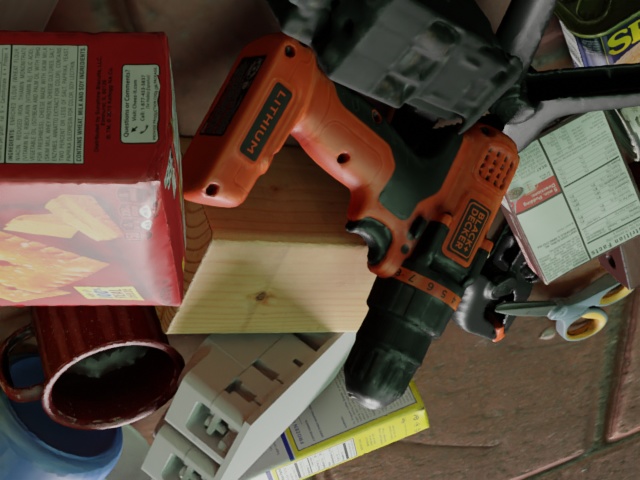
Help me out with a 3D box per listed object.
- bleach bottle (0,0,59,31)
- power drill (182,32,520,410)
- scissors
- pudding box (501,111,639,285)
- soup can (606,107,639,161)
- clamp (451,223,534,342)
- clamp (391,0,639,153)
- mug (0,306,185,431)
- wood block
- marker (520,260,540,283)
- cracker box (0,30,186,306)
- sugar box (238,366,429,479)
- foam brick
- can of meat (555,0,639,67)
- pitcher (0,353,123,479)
[{"bbox_3d":[-0.231,-0.117,0.400,0.250,0.068,0.103,10,133,-39],"label":"bleach bottle"},{"bbox_3d":[0.013,-0.015,0.608,0.187,0.057,0.184,31,80,-28],"label":"power drill"},{"bbox_3d":[0.219,0.047,0.915,0.096,0.016,0.201,-44,149,12],"label":"scissors"},{"bbox_3d":[0.175,-0.037,0.762,0.090,0.039,0.113,-28,114,2],"label":"pudding box"},{"bbox_3d":[0.247,-0.108,0.734,0.102,0.068,0.068,-30,142,7],"label":"soup can"},{"bbox_3d":[0.144,0.019,0.849,0.120,0.039,0.171,-28,147,-2],"label":"clamp"},{"bbox_3d":[0.114,-0.099,0.644,0.210,0.036,0.164,-22,139,34],"label":"clamp"},{"bbox_3d":[-0.155,0.069,0.704,0.117,0.081,0.093,-19,142,-8],"label":"mug"},{"bbox_3d":[-0.004,0.001,0.703,0.205,0.090,0.091,2,135,-31],"label":"wood block"},{"bbox_3d":[0.199,0.014,0.856,0.120,0.020,0.020,-15,145,-45],"label":"marker"},{"bbox_3d":[-0.167,-0.021,0.460,0.213,0.072,0.164,-1,160,-5],"label":"cracker box"},{"bbox_3d":[-0.011,0.138,0.855,0.176,0.093,0.048,-22,142,-4],"label":"sugar box"},{"bbox_3d":[0.245,-0.011,0.834,0.051,0.053,0.078,-22,115,-3],"label":"foam brick"},{"bbox_3d":[0.205,-0.143,0.679,0.102,0.057,0.084,-31,144,7],"label":"can of meat"},{"bbox_3d":[-0.258,0.189,0.762,0.243,0.145,0.149,-48,149,21],"label":"pitcher"}]
